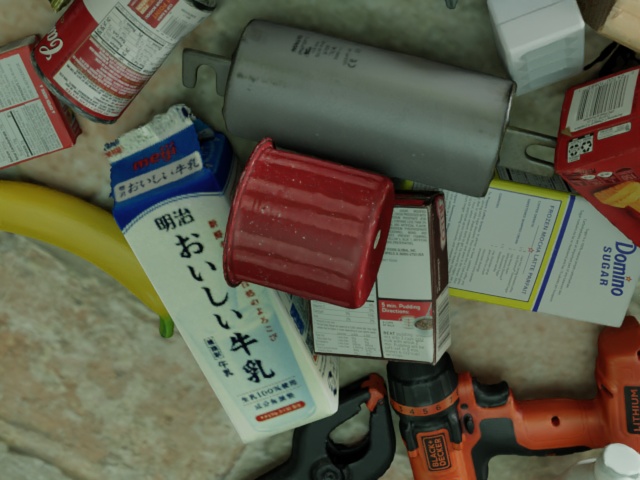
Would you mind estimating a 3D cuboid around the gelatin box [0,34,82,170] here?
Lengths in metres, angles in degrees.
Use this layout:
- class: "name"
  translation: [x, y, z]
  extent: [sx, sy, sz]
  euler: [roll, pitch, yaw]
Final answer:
- class: "gelatin box"
  translation: [-0.213, -0.086, 0.703]
  extent: [0.089, 0.030, 0.073]
  euler: [-16, 116, 8]

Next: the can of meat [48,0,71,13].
- class: "can of meat"
  translation: [-0.157, -0.202, 0.632]
  extent: [0.084, 0.057, 0.102]
  euler: [39, 110, -15]

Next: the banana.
- class: "banana"
  translation: [-0.172, 0.002, 0.742]
  extent: [0.197, 0.037, 0.070]
  euler: [32, 111, -14]

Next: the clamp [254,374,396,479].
- class: "clamp"
  translation: [0.015, 0.184, 0.828]
  extent: [0.120, 0.039, 0.172]
  euler: [31, 112, -15]

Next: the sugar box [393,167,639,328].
- class: "sugar box"
  translation: [0.133, -0.002, 0.733]
  extent: [0.176, 0.048, 0.093]
  euler: [10, 116, -7]

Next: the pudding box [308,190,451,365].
- class: "pudding box"
  translation: [0.037, 0.023, 0.702]
  extent: [0.090, 0.039, 0.113]
  euler: [3, 109, 22]

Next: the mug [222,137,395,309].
- class: "mug"
  translation: [-0.004, 0.001, 0.644]
  extent: [0.081, 0.093, 0.117]
  euler: [14, 142, 10]

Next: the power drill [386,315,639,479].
- class: "power drill"
  translation: [0.145, 0.109, 0.782]
  extent: [0.188, 0.057, 0.184]
  euler: [-10, 119, 8]

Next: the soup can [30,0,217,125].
- class: "soup can"
  translation: [-0.121, -0.130, 0.660]
  extent: [0.068, 0.068, 0.102]
  euler: [40, 109, -17]

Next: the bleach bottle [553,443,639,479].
- class: "bleach bottle"
  translation: [0.201, 0.246, 0.810]
  extent: [0.102, 0.068, 0.251]
  euler: [7, 130, -2]

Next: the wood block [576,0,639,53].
- class: "wood block"
  translation: [0.268, -0.132, 0.645]
  extent: [0.206, 0.090, 0.091]
  euler: [23, 113, -10]

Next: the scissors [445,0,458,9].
- class: "scissors"
  translation: [0.084, -0.246, 0.631]
  extent: [0.096, 0.016, 0.201]
  euler: [-22, 114, 11]

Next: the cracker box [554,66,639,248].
- class: "cracker box"
  translation: [0.267, -0.028, 0.628]
  extent: [0.213, 0.072, 0.165]
  euler: [36, 148, -32]
